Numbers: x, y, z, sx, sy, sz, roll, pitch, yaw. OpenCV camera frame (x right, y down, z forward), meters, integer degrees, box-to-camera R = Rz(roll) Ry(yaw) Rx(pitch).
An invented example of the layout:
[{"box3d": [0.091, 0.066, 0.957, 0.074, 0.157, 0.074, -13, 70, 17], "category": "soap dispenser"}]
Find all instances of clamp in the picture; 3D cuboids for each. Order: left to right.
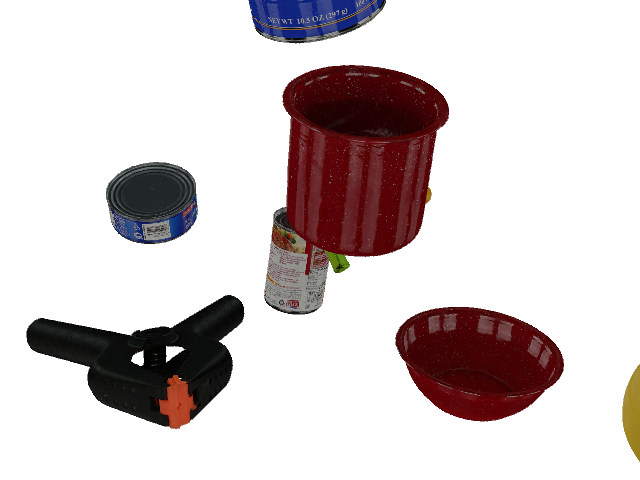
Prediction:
[{"box3d": [-0.106, 0.077, 0.739, 0.164, 0.036, 0.210, -9, 14, -22], "category": "clamp"}]

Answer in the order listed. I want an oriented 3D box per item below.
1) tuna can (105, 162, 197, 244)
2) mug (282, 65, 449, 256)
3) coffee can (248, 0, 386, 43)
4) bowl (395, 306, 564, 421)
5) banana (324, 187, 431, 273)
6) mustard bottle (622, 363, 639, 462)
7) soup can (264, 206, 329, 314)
[{"box3d": [-0.161, -0.036, 1.024, 0.086, 0.034, 0.086, 0, 43, 0], "category": "tuna can"}, {"box3d": [0.027, -0.050, 0.623, 0.093, 0.081, 0.117, 17, 36, 17], "category": "mug"}, {"box3d": [-0.014, -0.227, 0.759, 0.103, 0.140, 0.103, -9, 37, 7], "category": "coffee can"}, {"box3d": [0.150, 0.127, 1.035, 0.162, 0.055, 0.162, 4, 26, -2], "category": "bowl"}, {"box3d": [0.029, -0.030, 0.848, 0.037, 0.069, 0.197, -35, 1, 33], "category": "banana"}, {"box3d": [0.212, 0.104, 0.559, 0.096, 0.058, 0.191, -2, 37, 2], "category": "mustard bottle"}, {"box3d": [-0.024, 0.022, 1.176, 0.068, 0.102, 0.068, 7, 26, -4], "category": "soup can"}]
